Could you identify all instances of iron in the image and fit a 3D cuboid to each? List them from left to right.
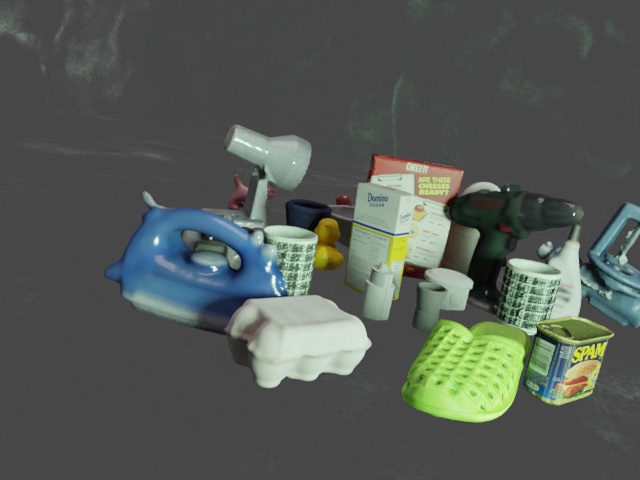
[{"bbox_3d":[-0.133,0.030,0.724,0.257,0.141,0.119,14,14,15],"label":"iron"}]

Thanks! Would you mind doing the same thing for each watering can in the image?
[{"bbox_3d":[0.293,-0.019,1.113,0.101,0.194,0.172,0,17,-34],"label":"watering can"}]

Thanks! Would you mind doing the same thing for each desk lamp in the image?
[{"bbox_3d":[-0.133,-0.130,1.214,0.204,0.213,0.117,3,15,-25],"label":"desk lamp"}]

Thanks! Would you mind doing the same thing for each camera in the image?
[{"bbox_3d":[-0.147,0.002,0.911,0.143,0.101,0.136,7,14,-10],"label":"camera"}]

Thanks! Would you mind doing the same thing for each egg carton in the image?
[{"bbox_3d":[-0.025,0.109,0.636,0.151,0.069,0.107,-1,17,-37],"label":"egg carton"}]

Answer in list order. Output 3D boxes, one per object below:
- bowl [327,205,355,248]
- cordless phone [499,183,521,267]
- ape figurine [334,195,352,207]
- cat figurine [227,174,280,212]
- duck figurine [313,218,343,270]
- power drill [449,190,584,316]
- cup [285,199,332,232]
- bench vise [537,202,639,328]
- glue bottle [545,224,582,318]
[{"bbox_3d":[0.084,-0.021,1.222,0.167,0.075,0.167,9,14,-2],"label":"bowl"},{"bbox_3d":[0.370,-0.042,1.275,0.148,0.185,0.094,3,15,-24],"label":"cordless phone"},{"bbox_3d":[0.050,-0.060,1.318,0.075,0.092,0.078,20,17,36],"label":"ape figurine"},{"bbox_3d":[-0.150,-0.124,1.381,0.127,0.118,0.067,10,14,1],"label":"cat figurine"},{"bbox_3d":[0.010,0.004,1.047,0.077,0.086,0.104,11,14,3],"label":"duck figurine"},{"bbox_3d":[0.308,0.015,0.956,0.076,0.208,0.228,-2,18,-40],"label":"power drill"},{"bbox_3d":[-0.026,-0.028,1.129,0.091,0.095,0.118,12,14,7],"label":"cup"},{"bbox_3d":[0.497,0.027,1.017,0.207,0.220,0.122,15,15,19],"label":"bench vise"},{"bbox_3d":[0.386,0.057,0.913,0.078,0.173,0.037,11,14,5],"label":"glue bottle"}]
